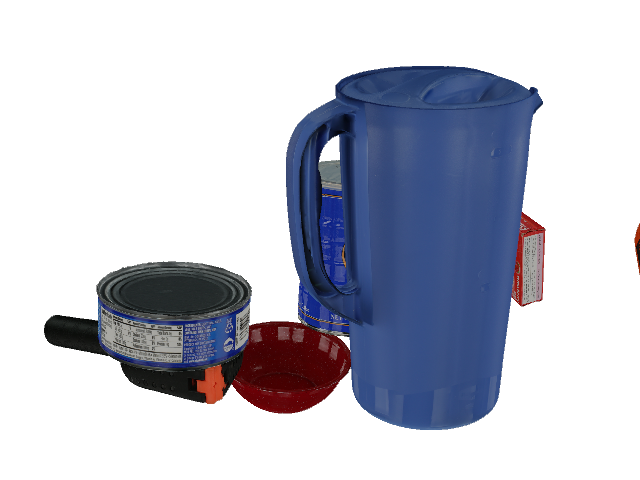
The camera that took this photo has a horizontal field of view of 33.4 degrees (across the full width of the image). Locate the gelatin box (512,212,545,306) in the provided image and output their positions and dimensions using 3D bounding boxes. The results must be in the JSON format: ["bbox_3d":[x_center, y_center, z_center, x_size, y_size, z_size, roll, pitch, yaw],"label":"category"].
[{"bbox_3d":[0.204,0.013,1.125,0.030,0.089,0.073,-15,30,-16],"label":"gelatin box"}]

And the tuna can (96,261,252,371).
[{"bbox_3d":[-0.082,0.041,0.598,0.086,0.034,0.086,3,18,-1],"label":"tuna can"}]

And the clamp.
[{"bbox_3d":[-0.112,0.081,0.858,0.164,0.036,0.210,-11,16,-31],"label":"clamp"}]

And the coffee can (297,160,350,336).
[{"bbox_3d":[0.032,0.005,0.976,0.103,0.140,0.103,2,16,-1],"label":"coffee can"}]

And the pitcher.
[{"bbox_3d":[0.066,0.006,0.741,0.149,0.243,0.144,6,21,17],"label":"pitcher"}]

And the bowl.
[{"bbox_3d":[-0.044,0.159,1.277,0.162,0.055,0.162,2,25,-1],"label":"bowl"}]

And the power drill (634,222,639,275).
[{"bbox_3d":[0.262,-0.039,0.737,0.057,0.188,0.184,5,38,9],"label":"power drill"}]
